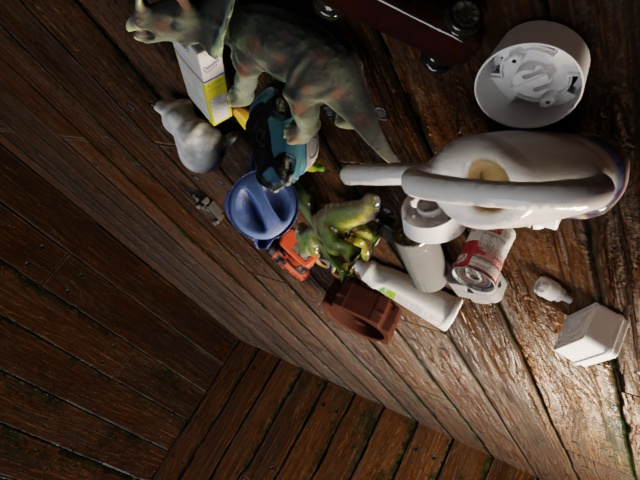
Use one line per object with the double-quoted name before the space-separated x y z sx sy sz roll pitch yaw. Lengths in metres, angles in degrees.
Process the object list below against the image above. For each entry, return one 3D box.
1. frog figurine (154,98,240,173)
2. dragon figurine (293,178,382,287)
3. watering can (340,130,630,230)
"frog figurine" -0.256 -0.206 1.004 0.158 0.123 0.138 27 180 -20
"dragon figurine" 0.003 -0.050 0.995 0.245 0.124 0.401 41 156 16
"watering can" 0.184 -0.074 0.596 0.350 0.225 0.103 23 116 61
